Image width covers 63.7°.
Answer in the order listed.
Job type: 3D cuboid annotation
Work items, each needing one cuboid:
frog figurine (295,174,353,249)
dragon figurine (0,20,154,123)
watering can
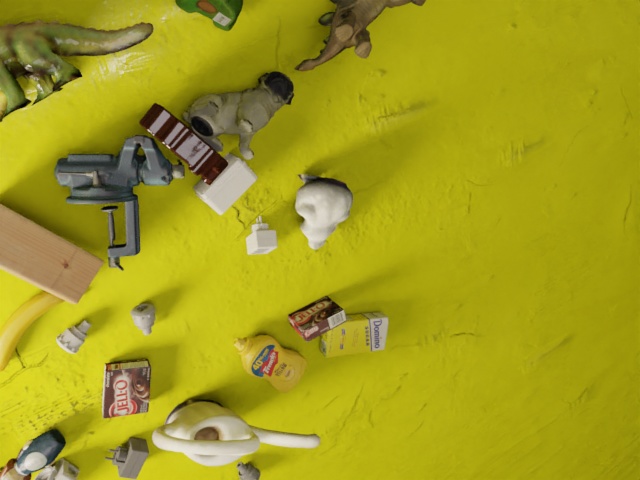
[{"bbox_3d":[0.003,-0.057,1.142,0.137,0.123,0.160,11,87,-49],"label":"frog figurine"},{"bbox_3d":[-0.505,-0.333,0.820,0.414,0.122,0.240,-38,109,-16],"label":"dragon figurine"},{"bbox_3d":[-0.191,0.416,1.106,0.346,0.223,0.105,12,81,-30],"label":"watering can"}]
